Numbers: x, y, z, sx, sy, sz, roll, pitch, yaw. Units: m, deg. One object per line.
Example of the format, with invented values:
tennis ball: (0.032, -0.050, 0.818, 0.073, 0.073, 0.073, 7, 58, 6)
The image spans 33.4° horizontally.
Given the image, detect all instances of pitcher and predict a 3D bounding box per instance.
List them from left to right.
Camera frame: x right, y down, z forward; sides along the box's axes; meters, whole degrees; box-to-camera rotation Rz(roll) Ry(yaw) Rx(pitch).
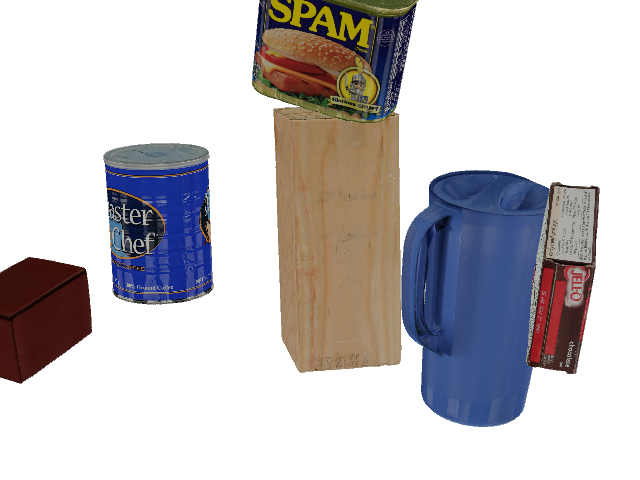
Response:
pitcher: (0.155, 0.060, 1.061, 0.149, 0.243, 0.145, 6, 21, 7)

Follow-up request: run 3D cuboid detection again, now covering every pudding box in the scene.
pudding box: (0.171, 0.024, 0.748, 0.039, 0.090, 0.113, 8, 32, 9)

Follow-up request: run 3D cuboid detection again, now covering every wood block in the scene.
wood block: (0.014, -0.005, 0.889, 0.090, 0.206, 0.091, -4, 13, -10)

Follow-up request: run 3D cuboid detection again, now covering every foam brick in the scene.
foam brick: (-0.202, 0.052, 0.733, 0.053, 0.051, 0.078, 11, 28, 26)

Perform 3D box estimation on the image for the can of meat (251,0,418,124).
can of meat: (0.007, -0.129, 0.680, 0.102, 0.084, 0.057, 20, 38, 15)

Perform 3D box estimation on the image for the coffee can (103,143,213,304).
coffee can: (-0.160, -0.019, 1.061, 0.103, 0.140, 0.103, -1, 16, 0)
